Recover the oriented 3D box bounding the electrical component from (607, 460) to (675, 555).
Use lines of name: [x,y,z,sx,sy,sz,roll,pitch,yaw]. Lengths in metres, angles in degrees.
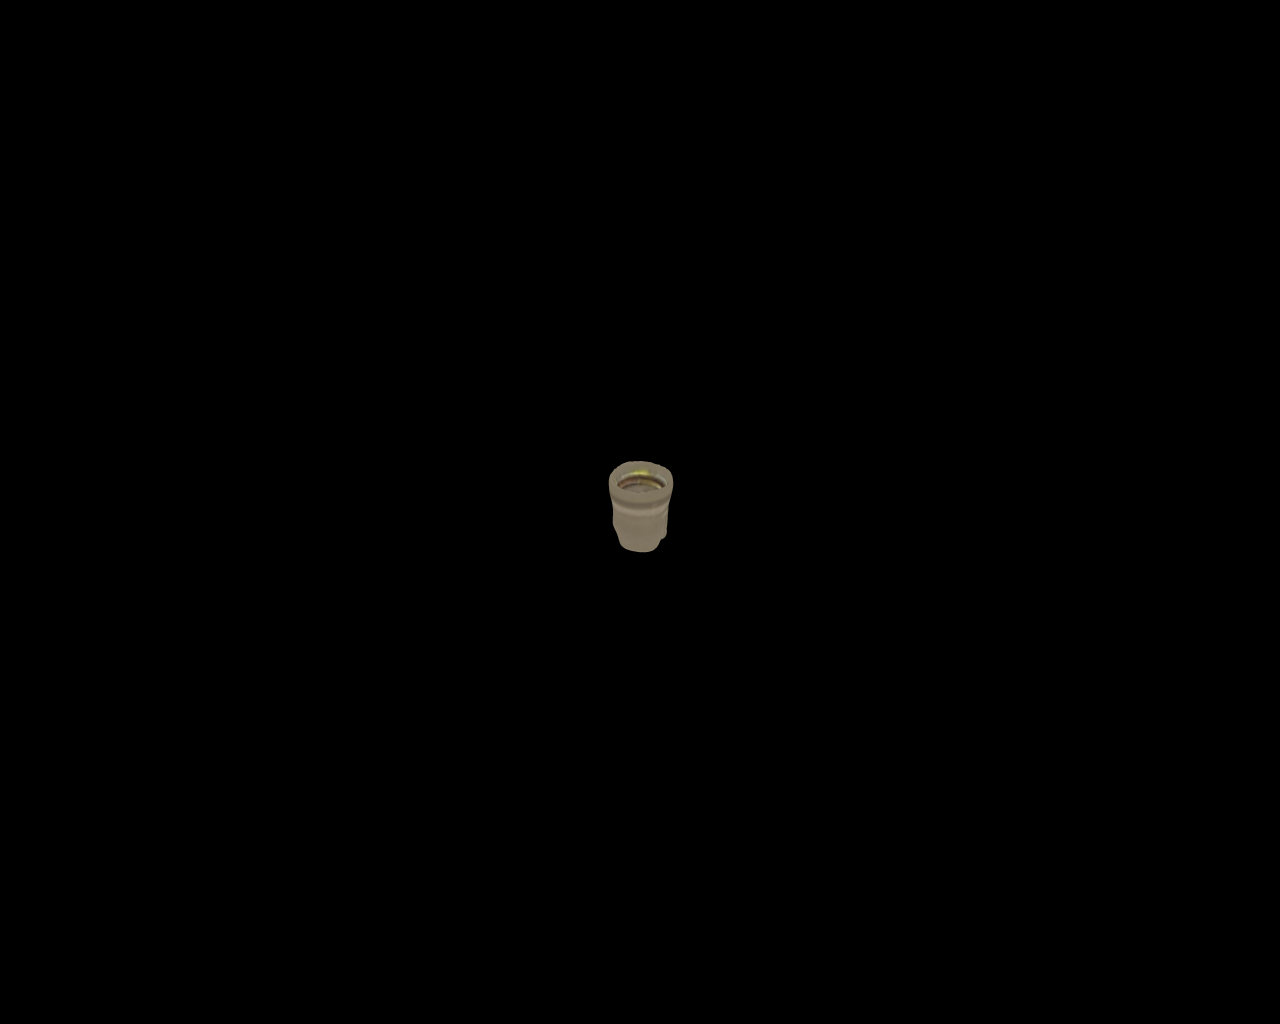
electrical component: [0.001,-0.003,0.650,0.040,0.046,0.040,0,31,0]
